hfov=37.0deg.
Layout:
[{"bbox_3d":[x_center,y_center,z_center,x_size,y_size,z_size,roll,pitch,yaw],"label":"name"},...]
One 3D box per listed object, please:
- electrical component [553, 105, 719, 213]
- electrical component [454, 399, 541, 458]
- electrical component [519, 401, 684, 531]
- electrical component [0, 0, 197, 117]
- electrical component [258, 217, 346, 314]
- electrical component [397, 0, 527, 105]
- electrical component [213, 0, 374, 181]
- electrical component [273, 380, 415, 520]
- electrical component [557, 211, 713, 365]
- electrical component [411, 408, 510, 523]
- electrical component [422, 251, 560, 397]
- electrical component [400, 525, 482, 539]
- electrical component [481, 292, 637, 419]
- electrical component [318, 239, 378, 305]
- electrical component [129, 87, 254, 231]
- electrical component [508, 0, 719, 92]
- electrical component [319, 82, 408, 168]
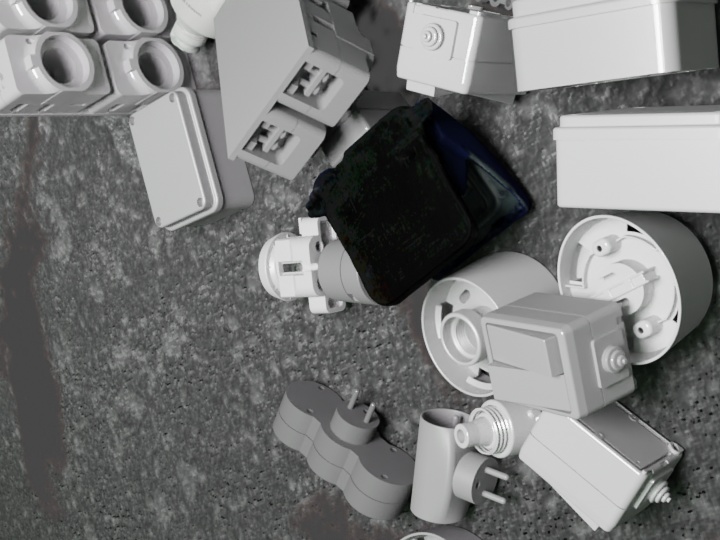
[{"bbox_3d":[0.188,-0.068,0.642,0.109,0.109,0.056,5,103,39],"label":"electrical component"},{"bbox_3d":[0.098,0.114,0.773,0.048,0.062,0.048,19,112,58],"label":"electrical component"},{"bbox_3d":[0.165,0.130,0.723,0.096,0.062,0.061,39,120,29],"label":"electrical component"},{"bbox_3d":[-0.236,-0.193,0.926,0.060,0.186,0.105,-19,85,40],"label":"electrical component"},{"bbox_3d":[-0.045,-0.004,0.881,0.057,0.058,0.078,-3,94,37],"label":"electrical component"},{"bbox_3d":[0.070,-0.148,0.736,0.062,0.096,0.061,22,111,36],"label":"electrical component"},{"bbox_3d":[-0.053,-0.167,0.809,0.105,0.060,0.186,-49,35,31],"label":"electrical component"},{"bbox_3d":[-0.008,0.131,0.873,0.138,0.052,0.073,37,119,30],"label":"electrical component"},{"bbox_3d":[0.174,0.009,0.692,0.099,0.064,0.099,14,111,41],"label":"electrical component"},{"bbox_3d":[0.078,0.153,0.811,0.079,0.043,0.077,15,106,37],"label":"electrical component"},{"bbox_3d":[0.095,0.041,0.782,0.099,0.064,0.099,24,123,44],"label":"electrical component"},{"bbox_3d":[0.066,0.250,0.838,0.099,0.064,0.099,-8,77,40],"label":"electrical component"},{"bbox_3d":[0.128,0.055,0.690,0.096,0.061,0.061,7,113,57],"label":"electrical component"},{"bbox_3d":[0.000,0.000,0.846,0.047,0.055,0.055,-1,96,44],"label":"electrical component"},{"bbox_3d":[-0.151,-0.098,0.954,0.078,0.057,0.113,-19,84,40],"label":"electrical component"},{"bbox_3d":[0.159,-0.148,0.674,0.113,0.078,0.057,-1,100,40],"label":"electrical component"},{"bbox_3d":[-0.004,-0.122,0.822,0.047,0.066,0.076,-43,68,35],"label":"electrical component"}]
